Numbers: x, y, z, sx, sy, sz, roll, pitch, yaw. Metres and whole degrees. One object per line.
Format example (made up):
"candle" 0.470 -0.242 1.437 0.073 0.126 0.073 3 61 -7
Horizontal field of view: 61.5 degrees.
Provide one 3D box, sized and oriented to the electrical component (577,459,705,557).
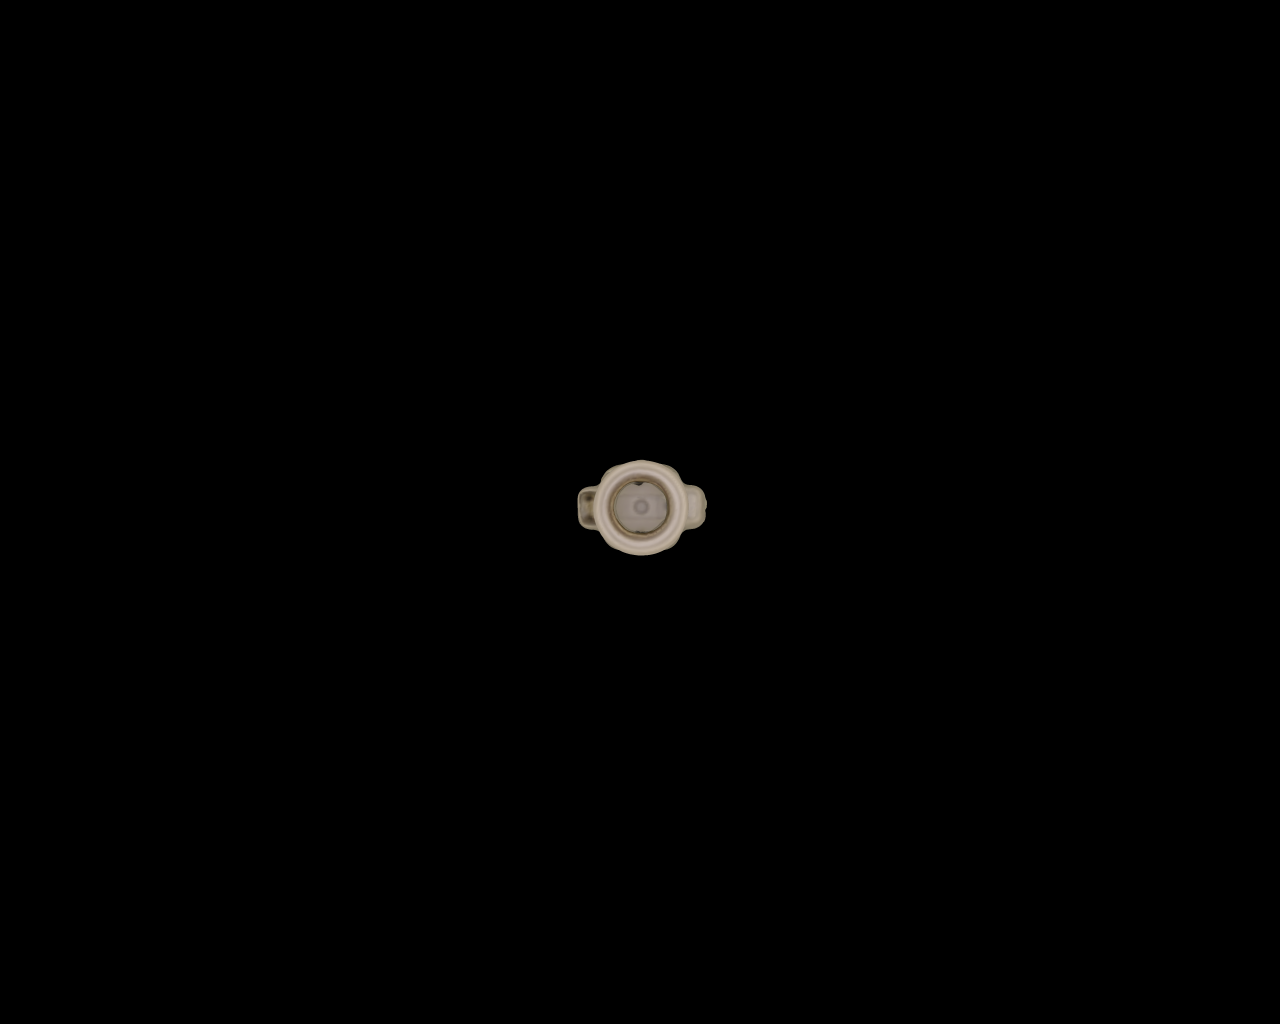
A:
"electrical component" 0.001 -0.003 0.650 0.078 0.058 0.057 0 0 0
